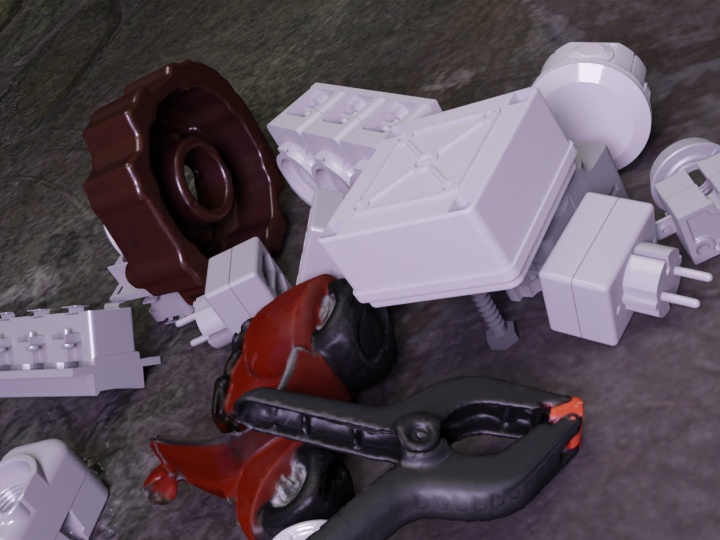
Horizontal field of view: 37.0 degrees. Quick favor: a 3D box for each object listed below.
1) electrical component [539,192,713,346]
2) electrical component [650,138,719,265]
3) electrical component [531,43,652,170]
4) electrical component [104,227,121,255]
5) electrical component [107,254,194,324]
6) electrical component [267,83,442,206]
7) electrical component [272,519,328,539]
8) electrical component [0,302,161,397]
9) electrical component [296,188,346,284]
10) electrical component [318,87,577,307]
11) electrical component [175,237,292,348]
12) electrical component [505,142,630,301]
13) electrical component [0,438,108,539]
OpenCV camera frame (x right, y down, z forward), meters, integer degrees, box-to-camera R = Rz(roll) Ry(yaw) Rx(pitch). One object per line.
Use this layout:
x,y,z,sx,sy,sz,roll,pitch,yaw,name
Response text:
0.145,0.003,0.569,0.077,0.047,0.065,15,54,32,electrical component
0.190,-0.041,0.594,0.066,0.048,0.055,-27,38,10,electrical component
0.147,-0.105,0.691,0.080,0.080,0.051,-14,30,28,electrical component
-0.187,-0.039,0.923,0.047,0.055,0.055,-30,30,11,electrical component
-0.150,0.002,0.820,0.042,0.063,0.081,-13,35,30,electrical component
0.006,-0.073,0.761,0.062,0.089,0.150,-43,32,-18,electrical component
-0.019,0.153,0.506,0.048,0.048,0.062,-25,40,13,electrical component
-0.219,0.059,0.789,0.121,0.063,0.079,-6,-1,37,electrical component
0.000,0.000,0.688,0.076,0.083,0.047,10,36,-4,electrical component
0.049,-0.039,0.592,0.109,0.056,0.108,-10,37,41,electrical component
-0.086,0.028,0.723,0.077,0.065,0.047,-25,31,12,electrical component
0.115,-0.032,0.637,0.050,0.055,0.089,1,44,43,electrical component
-0.204,0.153,0.657,0.054,0.059,0.095,-16,34,26,electrical component
